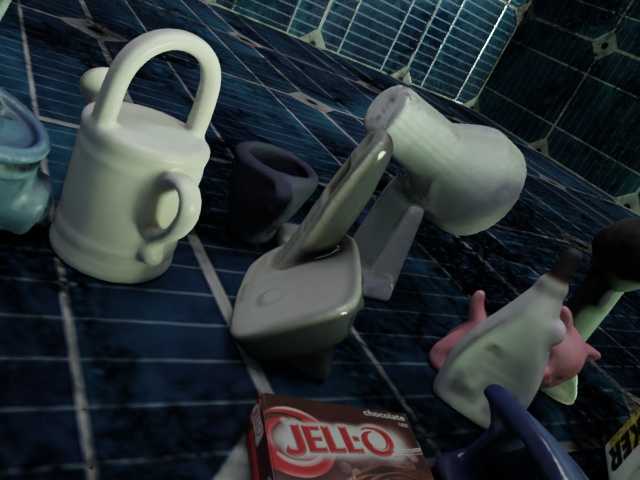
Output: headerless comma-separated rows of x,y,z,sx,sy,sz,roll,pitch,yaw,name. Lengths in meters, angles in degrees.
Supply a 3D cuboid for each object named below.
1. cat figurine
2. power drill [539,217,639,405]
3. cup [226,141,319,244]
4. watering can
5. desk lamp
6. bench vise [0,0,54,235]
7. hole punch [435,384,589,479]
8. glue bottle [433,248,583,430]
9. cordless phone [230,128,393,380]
0.186,0.098,0.534,0.127,0.117,0.067,34,24,18,cat figurine
0.292,0.064,0.601,0.075,0.208,0.230,33,24,14,power drill
-0.057,-0.037,0.591,0.092,0.095,0.117,17,25,-21,cup
-0.144,-0.075,0.452,0.172,0.194,0.101,32,24,13,watering can
0.088,-0.045,0.609,0.204,0.213,0.117,12,27,-30,desk lamp
-0.265,-0.109,0.362,0.208,0.219,0.121,3,33,-44,bench vise
0.151,0.163,0.395,0.101,0.091,0.108,14,26,-27,hole punch
0.167,0.080,0.481,0.078,0.173,0.037,33,24,15,glue bottle
0.004,0.002,0.458,0.094,0.185,0.147,22,23,-11,cordless phone
